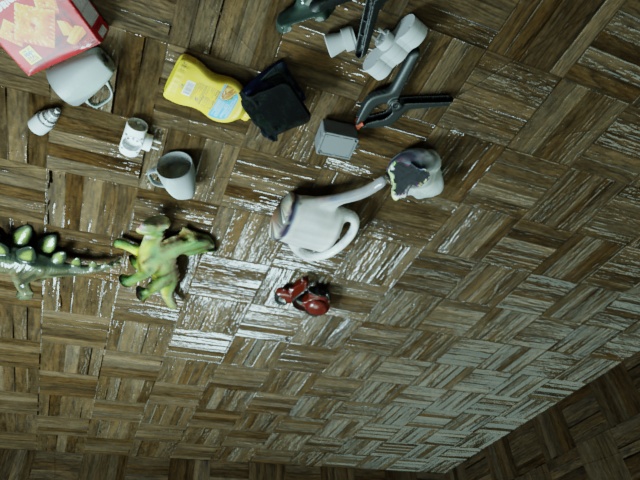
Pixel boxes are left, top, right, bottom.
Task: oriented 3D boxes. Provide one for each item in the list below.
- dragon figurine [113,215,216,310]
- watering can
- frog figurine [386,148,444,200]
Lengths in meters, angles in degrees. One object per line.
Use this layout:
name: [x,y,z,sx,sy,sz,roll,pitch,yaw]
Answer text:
dragon figurine: [-0.395,0.060,1.393,0.242,0.125,0.402,-21,146,4]
watering can: [0.004,-0.065,1.284,0.223,0.106,0.340,15,135,-20]
frog figurine: [0.239,-0.159,1.233,0.160,0.124,0.135,-14,145,-50]
